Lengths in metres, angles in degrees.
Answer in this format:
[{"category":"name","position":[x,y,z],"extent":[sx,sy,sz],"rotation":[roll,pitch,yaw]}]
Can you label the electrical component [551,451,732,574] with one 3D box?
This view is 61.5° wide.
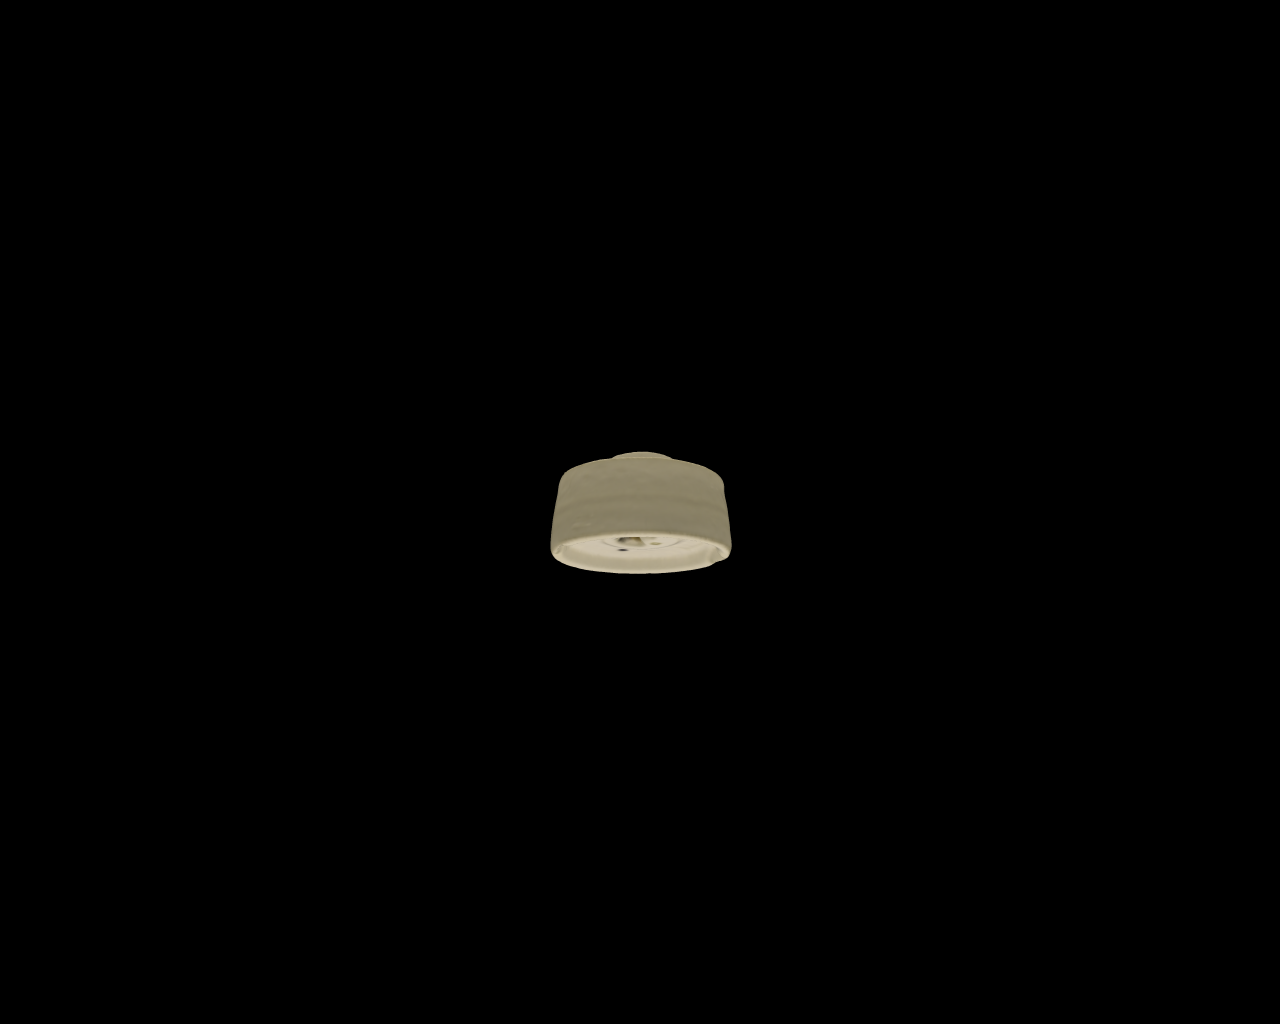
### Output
[{"category":"electrical component","position":[0.001,-0.003,0.650],"extent":[0.108,0.060,0.108],"rotation":[0,-15,0]}]
